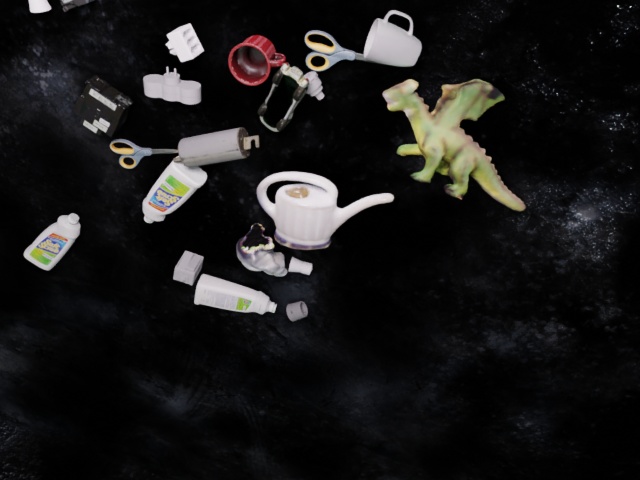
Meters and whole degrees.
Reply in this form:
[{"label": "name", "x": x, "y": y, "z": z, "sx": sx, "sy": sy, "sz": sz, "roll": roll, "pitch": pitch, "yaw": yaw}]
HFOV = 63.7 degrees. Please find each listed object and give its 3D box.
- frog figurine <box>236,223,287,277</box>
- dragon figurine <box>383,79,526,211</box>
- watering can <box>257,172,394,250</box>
[{"label": "frog figurine", "x": -0.165, "y": 0.053, "z": 1.461, "sx": 0.139, "sy": 0.124, "sz": 0.156, "roll": 27, "pitch": 147, "yaw": 35}, {"label": "dragon figurine", "x": 0.319, "y": -0.231, "z": 1.141, "sx": 0.410, "sy": 0.125, "sz": 0.238, "roll": 20, "pitch": 120, "yaw": -4}, {"label": "watering can", "x": 0.004, "y": -0.067, "z": 1.331, "sx": 0.348, "sy": 0.106, "sz": 0.219, "roll": 11, "pitch": 129, "yaw": 5}]
